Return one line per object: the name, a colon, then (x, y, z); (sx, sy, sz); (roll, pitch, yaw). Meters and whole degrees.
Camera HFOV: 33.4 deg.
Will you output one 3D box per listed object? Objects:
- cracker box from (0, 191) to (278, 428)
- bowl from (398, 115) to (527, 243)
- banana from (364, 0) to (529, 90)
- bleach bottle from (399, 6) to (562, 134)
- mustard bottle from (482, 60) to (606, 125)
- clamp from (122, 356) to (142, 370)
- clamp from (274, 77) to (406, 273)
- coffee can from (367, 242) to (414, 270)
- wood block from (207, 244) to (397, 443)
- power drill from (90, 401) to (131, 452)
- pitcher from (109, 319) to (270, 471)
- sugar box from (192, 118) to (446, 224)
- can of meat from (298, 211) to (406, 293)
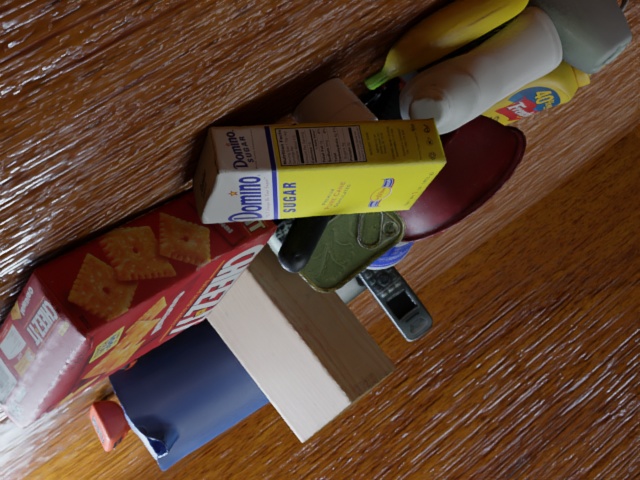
cracker box: (-0.153, 0.048, 0.860); (0.213, 0.072, 0.164); (-30, 168, -45)
bowl: (0.114, -0.072, 1.020); (0.162, 0.055, 0.162); (-35, -159, 16)
banana: (0.123, -0.189, 0.914); (0.197, 0.037, 0.070); (-32, -168, -25)
bleach bottle: (0.136, -0.142, 0.927); (0.103, 0.068, 0.250); (-22, -171, 29)
mustard bottle: (0.199, -0.153, 1.099); (0.192, 0.058, 0.096); (-20, 162, 13)
clamp: (-0.167, 0.083, 1.075); (0.120, 0.039, 0.172); (-29, 173, -28)
clamp: (0.011, -0.058, 0.929); (0.210, 0.036, 0.165); (-48, -160, 0)
coffee can: (0.074, -0.035, 1.229); (0.102, 0.103, 0.140); (-36, 170, -18)
wood block: (-0.032, 0.088, 1.087); (0.090, 0.206, 0.091); (-27, 165, -51)
power drill: (-0.190, 0.195, 1.332); (0.187, 0.057, 0.185); (-22, 166, -21)
pitcher: (-0.110, 0.138, 1.203); (0.242, 0.149, 0.145); (-29, 160, -8)
sugar box: (-0.003, -0.052, 0.812); (0.176, 0.048, 0.093); (-7, 159, -17)
can of meat: (0.023, -0.014, 0.960); (0.102, 0.057, 0.084); (-39, -159, 15)
